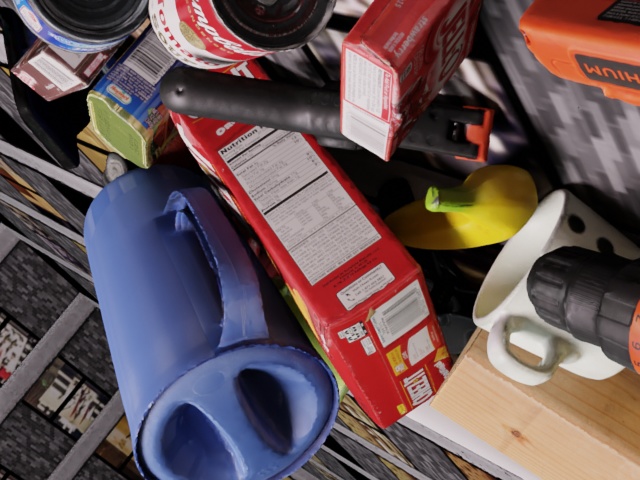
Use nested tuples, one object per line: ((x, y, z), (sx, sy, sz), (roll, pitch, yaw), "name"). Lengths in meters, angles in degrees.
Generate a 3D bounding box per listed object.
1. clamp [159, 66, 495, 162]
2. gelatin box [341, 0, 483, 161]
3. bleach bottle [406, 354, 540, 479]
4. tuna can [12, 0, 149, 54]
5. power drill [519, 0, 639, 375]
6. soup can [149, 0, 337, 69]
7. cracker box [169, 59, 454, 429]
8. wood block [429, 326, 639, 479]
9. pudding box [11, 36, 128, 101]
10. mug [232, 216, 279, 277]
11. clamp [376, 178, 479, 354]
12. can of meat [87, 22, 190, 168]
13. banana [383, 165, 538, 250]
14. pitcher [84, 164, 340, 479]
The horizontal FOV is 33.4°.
((0.011, -0.069, 0.585), (0.171, 0.039, 0.120), (12, -166, 12), "clamp")
((0.041, -0.084, 0.463), (0.030, 0.073, 0.089), (34, 164, 12), "gelatin box")
((0.155, 0.161, 0.934), (0.250, 0.068, 0.103), (35, -173, -30), "bleach bottle")
((-0.142, -0.158, 0.645), (0.086, 0.086, 0.034), (43, 163, -19), "tuna can")
((0.137, -0.013, 0.410), (0.185, 0.057, 0.187), (20, 144, 48), "power drill")
((-0.043, -0.125, 0.547), (0.068, 0.068, 0.102), (43, 166, -21), "soup can")
((-0.005, 0.001, 0.702), (0.214, 0.072, 0.164), (53, 175, 32), "cracker box")
((0.182, 0.108, 0.632), (0.206, 0.090, 0.091), (32, 152, 9), "wood block")
((-0.159, -0.142, 0.725), (0.039, 0.090, 0.114), (42, 164, -23), "pudding box")
((-0.039, 0.000, 0.890), (0.093, 0.081, 0.117), (36, 165, 6), "mug")
((0.096, 0.046, 0.780), (0.164, 0.036, 0.210), (36, 158, 7), "clamp")
((-0.116, -0.104, 0.750), (0.057, 0.084, 0.102), (38, 165, 2), "can of meat")
((0.080, -0.018, 0.599), (0.069, 0.037, 0.198), (7, 174, -3), "banana")
((-0.088, 0.042, 0.737), (0.144, 0.149, 0.243), (38, -166, -41), "pitcher")
